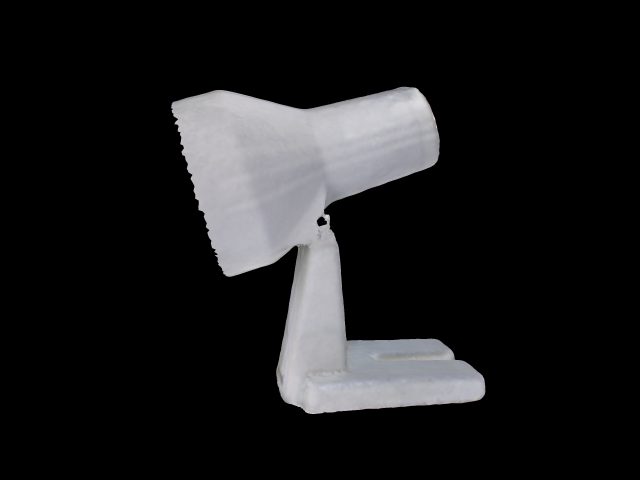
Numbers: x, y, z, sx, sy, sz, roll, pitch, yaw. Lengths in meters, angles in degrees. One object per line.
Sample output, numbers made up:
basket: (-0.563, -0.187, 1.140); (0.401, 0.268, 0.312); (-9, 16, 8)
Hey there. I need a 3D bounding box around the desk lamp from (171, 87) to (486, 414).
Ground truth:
desk lamp: (0.004, 0.001, 0.400); (0.203, 0.213, 0.118); (-1, 7, -9)
